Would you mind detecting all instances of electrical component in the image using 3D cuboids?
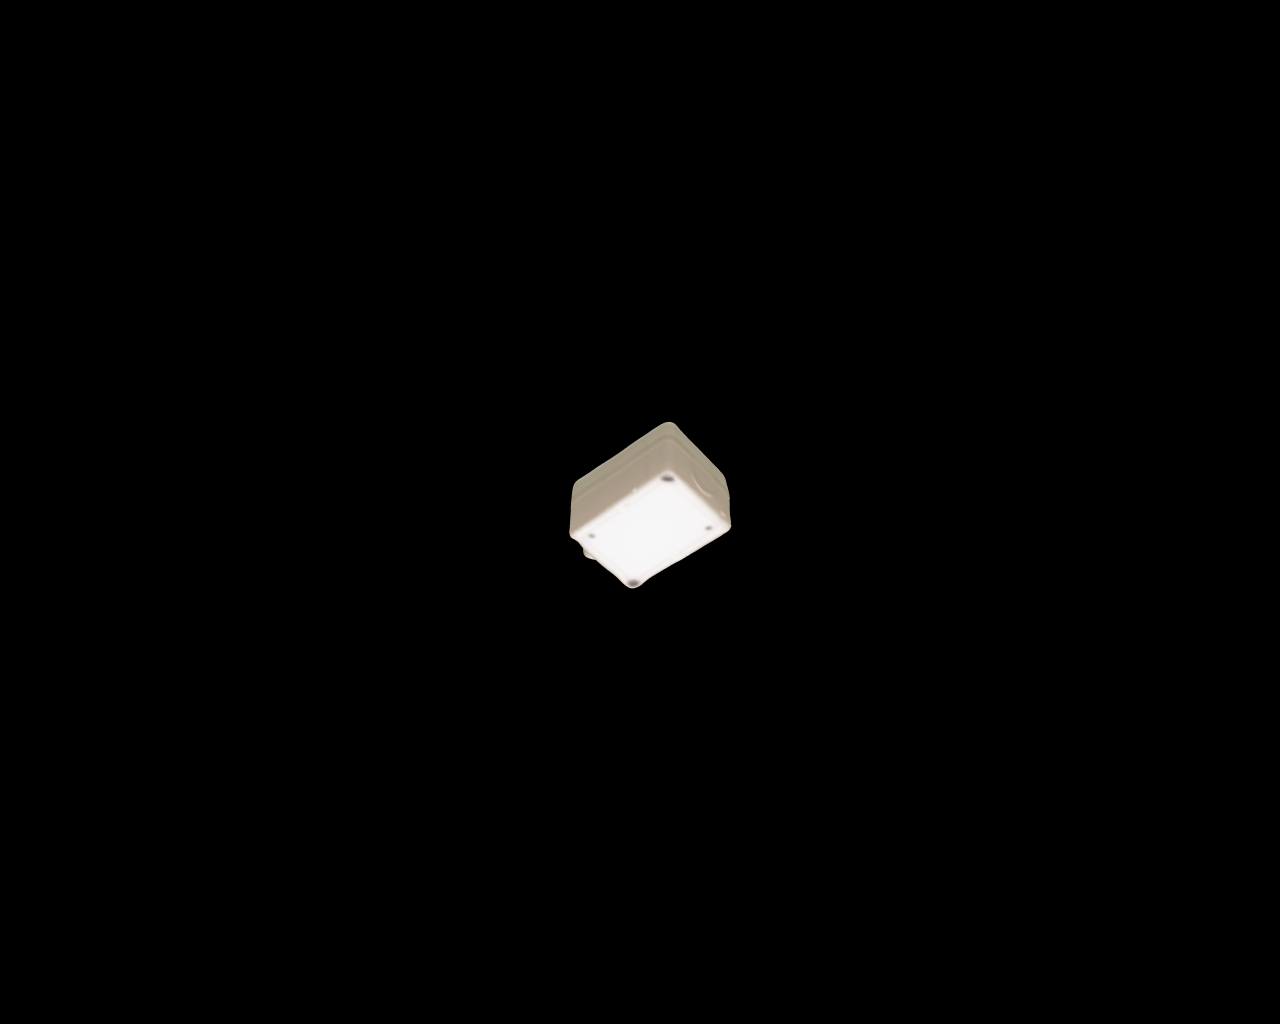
[{"bbox_3d":[0.001,-0.003,0.650,0.096,0.061,0.061,-33,-58,24],"label":"electrical component"}]
